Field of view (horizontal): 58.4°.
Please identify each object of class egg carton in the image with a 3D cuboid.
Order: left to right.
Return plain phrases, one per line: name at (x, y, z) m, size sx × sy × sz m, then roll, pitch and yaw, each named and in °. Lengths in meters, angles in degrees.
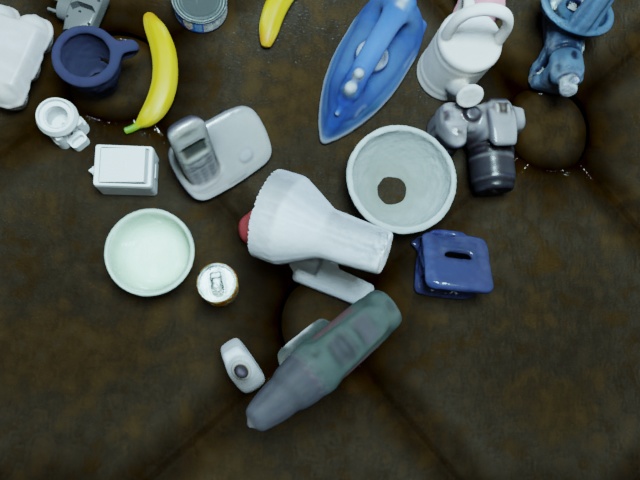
egg carton at (-0.458, -0.266, 0.832) m, size 0.107 × 0.069 × 0.150 m, roll 17°, pitch 79°, yaw -4°

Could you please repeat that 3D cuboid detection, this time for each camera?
camera at (0.252, -0.143, 0.889) m, size 0.143 × 0.100 × 0.137 m, roll -2°, pitch 81°, yaw -8°

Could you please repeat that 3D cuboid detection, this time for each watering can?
watering can at (0.223, -0.286, 0.861) m, size 0.101 × 0.194 × 0.173 m, roll -17°, pitch 83°, yaw -10°

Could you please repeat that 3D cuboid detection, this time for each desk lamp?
desk lamp at (0.007, 0.003, 0.775) m, size 0.203 × 0.213 × 0.118 m, roll 22°, pitch 79°, yaw -3°

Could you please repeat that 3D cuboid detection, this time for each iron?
iron at (0.076, -0.272, 0.866) m, size 0.118 × 0.141 × 0.258 m, roll 29°, pitch 78°, yaw -2°

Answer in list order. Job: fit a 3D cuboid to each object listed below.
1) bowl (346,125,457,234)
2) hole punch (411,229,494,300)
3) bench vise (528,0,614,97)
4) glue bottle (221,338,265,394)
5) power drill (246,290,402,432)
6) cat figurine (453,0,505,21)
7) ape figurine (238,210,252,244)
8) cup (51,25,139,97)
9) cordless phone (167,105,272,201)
bowl at (0.117, -0.085, 0.875) m, size 0.167 × 0.074 × 0.167 m, roll 1°, pitch 81°, yaw -7°
hole punch at (0.197, 0.034, 0.857) m, size 0.109 × 0.091 × 0.101 m, roll 6°, pitch 80°, yaw -6°
bench vise at (0.413, -0.334, 0.880) m, size 0.121 × 0.219 × 0.207 m, roll -8°, pitch 82°, yaw -8°
glue bottle at (-0.103, 0.168, 0.754) m, size 0.037 × 0.173 × 0.078 m, roll -33°, pitch 86°, yaw -11°
power drill at (-0.001, 0.156, 0.752) m, size 0.230 × 0.208 × 0.075 m, roll -39°, pitch 87°, yaw -11°
cat figurine at (0.253, -0.393, 0.921) m, size 0.067 × 0.117 × 0.128 m, roll -13°, pitch 82°, yaw -9°
ape figurine at (-0.080, -0.021, 0.830) m, size 0.076 × 0.092 × 0.078 m, roll 13°, pitch 79°, yaw -5°
cup at (-0.317, -0.254, 0.835) m, size 0.118 × 0.095 × 0.092 m, roll -20°, pitch 84°, yaw -10°
cordless phone at (-0.141, -0.137, 0.793) m, size 0.148 × 0.185 × 0.094 m, roll -36°, pitch 87°, yaw -11°
